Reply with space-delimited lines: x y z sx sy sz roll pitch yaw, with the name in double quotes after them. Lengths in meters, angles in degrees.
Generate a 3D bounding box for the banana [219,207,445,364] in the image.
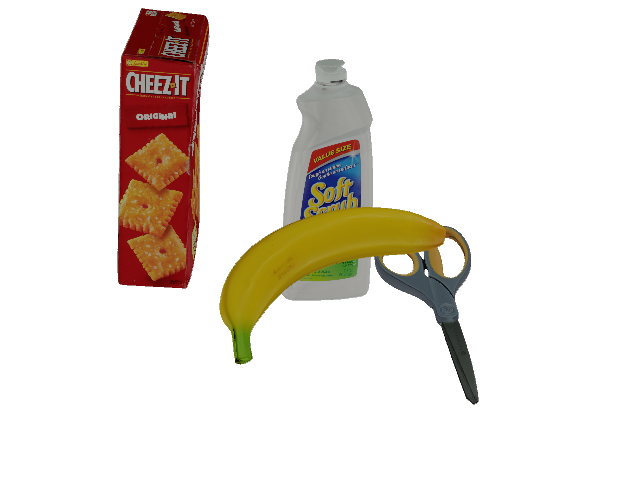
0.000 0.015 0.743 0.197 0.069 0.037 -30 -8 -30 "banana"

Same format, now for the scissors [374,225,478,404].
0.090 0.057 0.919 0.096 0.016 0.201 4 43 7 "scissors"

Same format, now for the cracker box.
-0.143 -0.087 0.981 0.072 0.214 0.164 4 26 -6 "cracker box"

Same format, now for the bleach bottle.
0.004 -0.062 1.111 0.102 0.251 0.068 -2 24 -2 "bleach bottle"
